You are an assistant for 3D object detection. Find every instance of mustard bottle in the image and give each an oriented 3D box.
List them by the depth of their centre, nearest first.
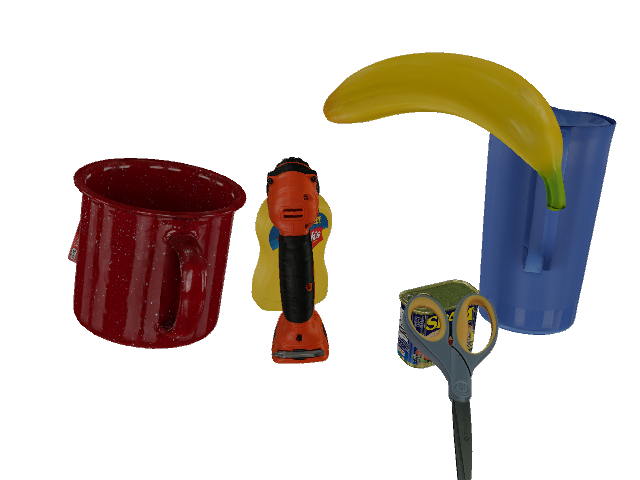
[{"bbox_3d":[-0.033,-0.008,1.319,0.096,0.192,0.058,-7,29,-22],"label":"mustard bottle"}]

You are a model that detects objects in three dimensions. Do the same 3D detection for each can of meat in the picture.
[{"bbox_3d":[0.146,0.104,1.326,0.101,0.084,0.057,-11,30,-26],"label":"can of meat"}]

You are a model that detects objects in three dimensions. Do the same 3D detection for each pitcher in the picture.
[{"bbox_3d":[0.237,-0.022,1.163,0.149,0.243,0.145,-7,19,-34],"label":"pitcher"}]

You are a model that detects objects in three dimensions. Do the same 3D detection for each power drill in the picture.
[{"bbox_3d":[-0.025,0.016,1.067,0.057,0.188,0.184,-3,15,1],"label":"power drill"}]

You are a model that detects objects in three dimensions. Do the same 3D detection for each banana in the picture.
[{"bbox_3d":[0.077,-0.082,0.657,0.198,0.069,0.037,28,7,42],"label":"banana"}]

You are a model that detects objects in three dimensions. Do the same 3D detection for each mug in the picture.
[{"bbox_3d":[-0.087,0.012,0.578,0.093,0.081,0.117,-1,23,-29],"label":"mug"}]

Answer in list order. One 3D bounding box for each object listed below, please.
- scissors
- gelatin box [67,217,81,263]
[{"bbox_3d":[0.103,0.119,0.923,0.096,0.201,0.016,18,-41,6],"label":"scissors"},{"bbox_3d":[-0.149,-0.004,0.814,0.089,0.073,0.030,27,11,39],"label":"gelatin box"}]
